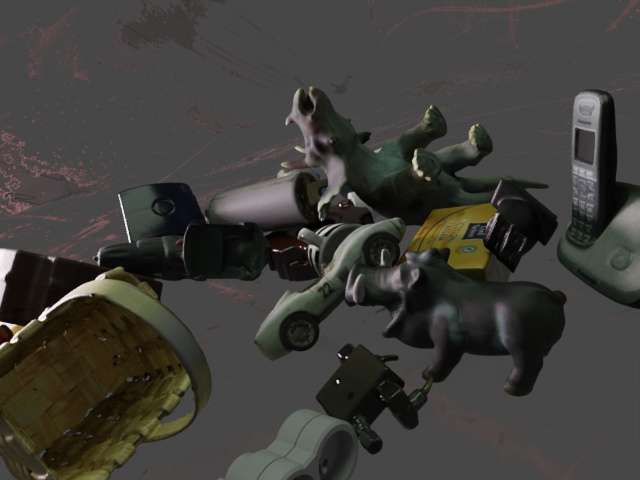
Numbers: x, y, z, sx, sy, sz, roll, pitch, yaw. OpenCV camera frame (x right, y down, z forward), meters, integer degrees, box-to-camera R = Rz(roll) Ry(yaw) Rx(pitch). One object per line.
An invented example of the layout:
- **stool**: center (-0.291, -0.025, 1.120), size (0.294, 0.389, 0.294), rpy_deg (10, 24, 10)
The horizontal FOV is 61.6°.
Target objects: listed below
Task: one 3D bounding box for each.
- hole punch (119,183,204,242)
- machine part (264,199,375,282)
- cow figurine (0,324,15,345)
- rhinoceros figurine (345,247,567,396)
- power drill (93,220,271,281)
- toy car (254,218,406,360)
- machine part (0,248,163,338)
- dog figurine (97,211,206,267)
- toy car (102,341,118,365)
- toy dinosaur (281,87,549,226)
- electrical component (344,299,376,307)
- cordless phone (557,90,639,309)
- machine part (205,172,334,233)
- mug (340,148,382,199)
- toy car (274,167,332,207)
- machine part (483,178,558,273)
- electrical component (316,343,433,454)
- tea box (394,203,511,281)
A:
- **hole punch**: center (-0.247, -0.033, 0.847), size (0.116, 0.092, 0.142), rpy_deg (-25, 58, -1)
- **machine part**: center (-0.002, -0.002, 0.810), size (0.179, 0.056, 0.179), rpy_deg (-16, 21, 6)
- **cow figurine**: center (-0.402, 0.155, 0.610), size (0.127, 0.085, 0.195), rpy_deg (-30, -2, -16)
- **rhinoceros figurine**: center (0.109, 0.061, 0.464), size (0.191, 0.111, 0.073), rpy_deg (8, 33, 36)
- **power drill**: center (-0.173, 0.024, 0.724), size (0.232, 0.086, 0.207), rpy_deg (2, -12, -28)
- **toy car**: center (0.012, 0.047, 0.567), size (0.202, 0.056, 0.073), rpy_deg (-44, 2, -4)
- **machine part**: center (-0.329, 0.073, 0.698), size (0.202, 0.087, 0.201), rpy_deg (-1, -15, 41)
- **dog figurine**: center (-0.274, 0.031, 0.918), size (0.190, 0.121, 0.172), rpy_deg (-45, 27, -26)
- **toy car**: center (-0.309, 0.175, 0.592), size (0.202, 0.053, 0.089), rpy_deg (-34, 5, -42)
- **toy dinosaur**: center (0.133, -0.074, 0.729), size (0.404, 0.131, 0.192), rpy_deg (17, -28, -37)
- **electrical component**: center (0.064, 0.042, 0.634), size (0.094, 0.021, 0.063), rpy_deg (-22, 57, -14)
- **cordless phone**: center (0.281, -0.044, 0.492), size (0.089, 0.184, 0.147), rpy_deg (-13, 19, -1)
- **machine part**: center (-0.084, -0.049, 0.816), size (0.243, 0.079, 0.079), rpy_deg (-11, 20, 31)
- **mug**: center (0.085, -0.112, 1.012), size (0.107, 0.080, 0.109), rpy_deg (-21, 22, 27)
- **toy car**: center (-0.040, -0.092, 1.016), size (0.109, 0.102, 0.162), rpy_deg (-21, 18, -6)
- **machine part**: center (0.203, -0.019, 0.551), size (0.039, 0.084, 0.139), rpy_deg (-48, -6, 37)
- **electrical component**: center (0.044, 0.126, 0.448), size (0.078, 0.045, 0.102), rpy_deg (-53, 27, -11)
- **tea box**: center (0.155, 0.022, 0.594), size (0.098, 0.068, 0.169), rpy_deg (-6, 21, 29)
